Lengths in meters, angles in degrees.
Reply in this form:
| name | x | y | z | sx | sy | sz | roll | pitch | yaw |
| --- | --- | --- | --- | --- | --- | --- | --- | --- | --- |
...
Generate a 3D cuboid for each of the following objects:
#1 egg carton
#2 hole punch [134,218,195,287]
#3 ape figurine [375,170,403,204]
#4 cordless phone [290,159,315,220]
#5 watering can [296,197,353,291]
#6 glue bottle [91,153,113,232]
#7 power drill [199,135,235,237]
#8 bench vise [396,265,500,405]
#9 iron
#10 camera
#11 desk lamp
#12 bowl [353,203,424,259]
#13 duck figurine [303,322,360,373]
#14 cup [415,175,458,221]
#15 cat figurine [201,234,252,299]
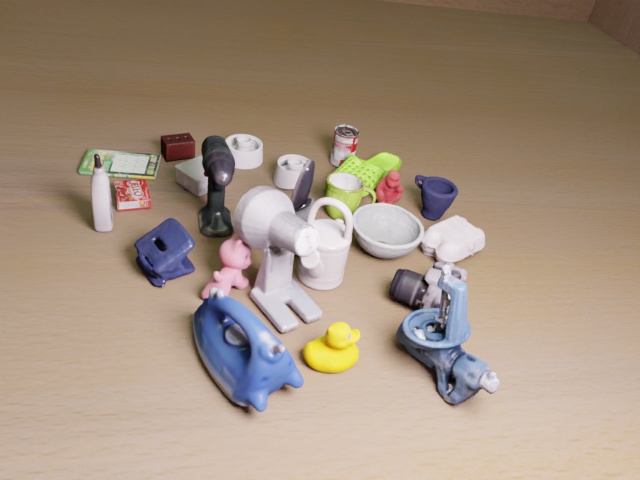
| name | x | y | z | sx | sy | sz | roll | pitch | yaw |
| --- | --- | --- | --- | --- | --- | --- | --- | --- | --- |
| egg carton | 0.308 | 0.003 | 1.327 | 0.151 | 0.069 | 0.107 | -23 | 49 | -35 |
| hole punch | -0.308 | 0.022 | 1.135 | 0.101 | 0.091 | 0.108 | -21 | 48 | -34 |
| ape figurine | 0.177 | -0.136 | 1.452 | 0.078 | 0.092 | 0.076 | 2 | 39 | -11 |
| cordless phone | -0.055 | -0.075 | 1.243 | 0.094 | 0.185 | 0.147 | 13 | 38 | 3 |
| watering can | 0.013 | 0.005 | 1.151 | 0.101 | 0.194 | 0.173 | 7 | 38 | -4 |
| glue bottle | -0.456 | -0.105 | 1.193 | 0.037 | 0.173 | 0.078 | -2 | 40 | -16 |
| power drill | -0.220 | -0.115 | 1.235 | 0.076 | 0.208 | 0.229 | -2 | 40 | -16 |
| bench vise | 0.238 | 0.159 | 0.990 | 0.206 | 0.220 | 0.122 | 30 | 42 | 24 |
| iron | -0.140 | 0.157 | 0.965 | 0.119 | 0.141 | 0.257 | -25 | 50 | -37 |
| camera | 0.220 | 0.092 | 1.167 | 0.136 | 0.101 | 0.143 | 21 | 39 | 13 |
| desk lamp | -0.072 | 0.027 | 1.086 | 0.118 | 0.213 | 0.202 | -20 | 47 | -33 |
| bowl | 0.147 | -0.009 | 1.299 | 0.167 | 0.075 | 0.167 | 7 | 38 | -5 |
| duck figurine | 0.024 | 0.183 | 1.017 | 0.105 | 0.086 | 0.077 | -3 | 40 | -16 |
| cup | 0.278 | -0.104 | 1.435 | 0.117 | 0.095 | 0.092 | 34 | 43 | 27 |
| cat figurine | -0.176 | 0.049 | 1.112 | 0.067 | 0.118 | 0.128 | 20 | 39 | 12 |
